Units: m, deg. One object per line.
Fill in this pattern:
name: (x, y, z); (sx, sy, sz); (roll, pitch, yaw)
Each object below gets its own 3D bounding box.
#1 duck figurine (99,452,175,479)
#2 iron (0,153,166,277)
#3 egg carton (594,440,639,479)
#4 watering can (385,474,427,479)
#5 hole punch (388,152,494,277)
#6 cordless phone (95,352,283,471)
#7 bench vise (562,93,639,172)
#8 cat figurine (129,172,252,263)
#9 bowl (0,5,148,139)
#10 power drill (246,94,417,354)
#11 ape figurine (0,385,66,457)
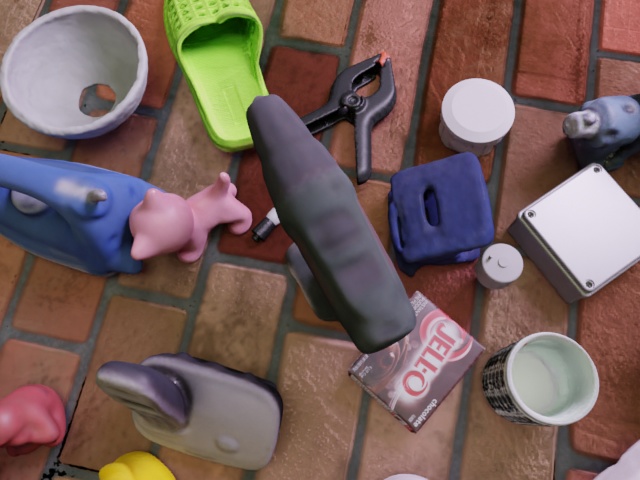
duck figurine: (-0.174, 0.250, 0.526); (0.077, 0.086, 0.104); (-22, 73, -5)
iron: (-0.301, -0.051, 0.595); (0.258, 0.141, 0.119); (15, 74, 6)
egg carton: (0.283, 0.262, 0.517); (0.150, 0.069, 0.107); (-36, 75, -9)
watering can: (0.074, 0.254, 0.461); (0.173, 0.194, 0.101); (-21, 73, -4)
hole punch: (0.122, -0.026, 0.600); (0.101, 0.091, 0.108); (-7, 73, 0)
cordless phone: (-0.110, 0.149, 0.504); (0.147, 0.185, 0.094); (12, 73, 6)
bench vise: (0.359, -0.138, 0.560); (0.207, 0.220, 0.121); (-32, 74, -8)
cat figurine: (-0.141, -0.027, 0.594); (0.128, 0.118, 0.067); (-35, 75, -8)
bowl: (-0.274, -0.183, 0.670); (0.167, 0.075, 0.167); (0, 73, 2)
power drill: (0.005, 0.002, 0.534); (0.075, 0.208, 0.229); (-30, 74, -7)
ape figurine: (-0.290, 0.177, 0.549); (0.077, 0.092, 0.076); (19, 74, 8)
